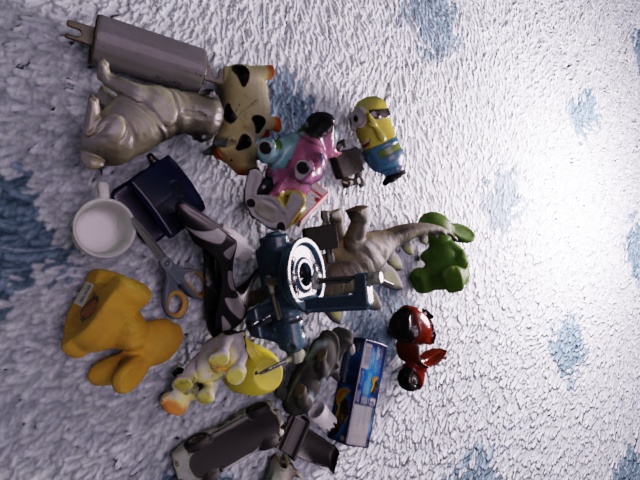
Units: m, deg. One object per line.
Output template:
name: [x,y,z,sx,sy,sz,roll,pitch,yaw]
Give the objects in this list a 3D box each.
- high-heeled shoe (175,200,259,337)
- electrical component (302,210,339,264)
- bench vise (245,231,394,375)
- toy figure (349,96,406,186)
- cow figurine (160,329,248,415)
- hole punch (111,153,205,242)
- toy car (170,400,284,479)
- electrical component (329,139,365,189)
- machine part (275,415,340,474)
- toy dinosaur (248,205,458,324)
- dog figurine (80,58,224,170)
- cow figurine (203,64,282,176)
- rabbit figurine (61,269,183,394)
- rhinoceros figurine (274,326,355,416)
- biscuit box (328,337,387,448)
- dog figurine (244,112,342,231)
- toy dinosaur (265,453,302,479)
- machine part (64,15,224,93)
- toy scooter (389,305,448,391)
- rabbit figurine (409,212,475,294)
high-heeled shoe: [-0.183,0.053,0.844,0.145,0.086,0.248,-51,135,-10]
electrical component: [-0.002,-0.003,0.919,0.063,0.021,0.094,-8,99,-20]
bench vise: [-0.012,0.091,0.848,0.129,0.241,0.223,7,78,-61]
toy figure: [0.122,-0.206,1.109,0.089,0.082,0.180,-37,103,-42]
cow figurine: [-0.186,0.206,0.854,0.068,0.167,0.098,46,21,-20]
hole punch: [-0.245,-0.066,0.846,0.116,0.092,0.142,-44,107,-32]
toy car: [-0.148,0.337,0.900,0.202,0.056,0.073,-19,91,-35]
electrical component: [0.056,-0.150,1.079,0.078,0.045,0.102,-17,97,-32]
machine part: [-0.019,0.378,0.992,0.138,0.039,0.084,41,53,-24]
toy dinosaur: [0.063,0.036,1.018,0.471,0.105,0.198,-25,105,-18]
dog figurine: [-0.245,-0.163,0.804,0.190,0.121,0.172,13,79,-18]
cow figurine: [-0.137,-0.208,0.929,0.127,0.085,0.194,-3,85,-32]
rabbit figurine: [-0.278,0.142,0.794,0.173,0.122,0.162,39,60,-47]
rhinoceros figurine: [-0.002,0.233,0.980,0.190,0.073,0.112,-52,134,-31]
biscuit box: [0.073,0.293,1.048,0.059,0.063,0.202,20,75,-31]
dog figurine: [-0.035,-0.130,0.959,0.219,0.109,0.191,-47,160,-61]
toy dinosaur: [-0.088,0.475,0.789,0.192,0.405,0.131,31,96,-8]
machine part: [-0.268,-0.287,0.843,0.243,0.079,0.079,11,80,-29]
toy scooter: [0.218,0.221,1.145,0.135,0.075,0.183,-9,94,-34]
rabbit figurine: [0.273,0.015,1.169,0.159,0.121,0.170,-23,102,-40]
